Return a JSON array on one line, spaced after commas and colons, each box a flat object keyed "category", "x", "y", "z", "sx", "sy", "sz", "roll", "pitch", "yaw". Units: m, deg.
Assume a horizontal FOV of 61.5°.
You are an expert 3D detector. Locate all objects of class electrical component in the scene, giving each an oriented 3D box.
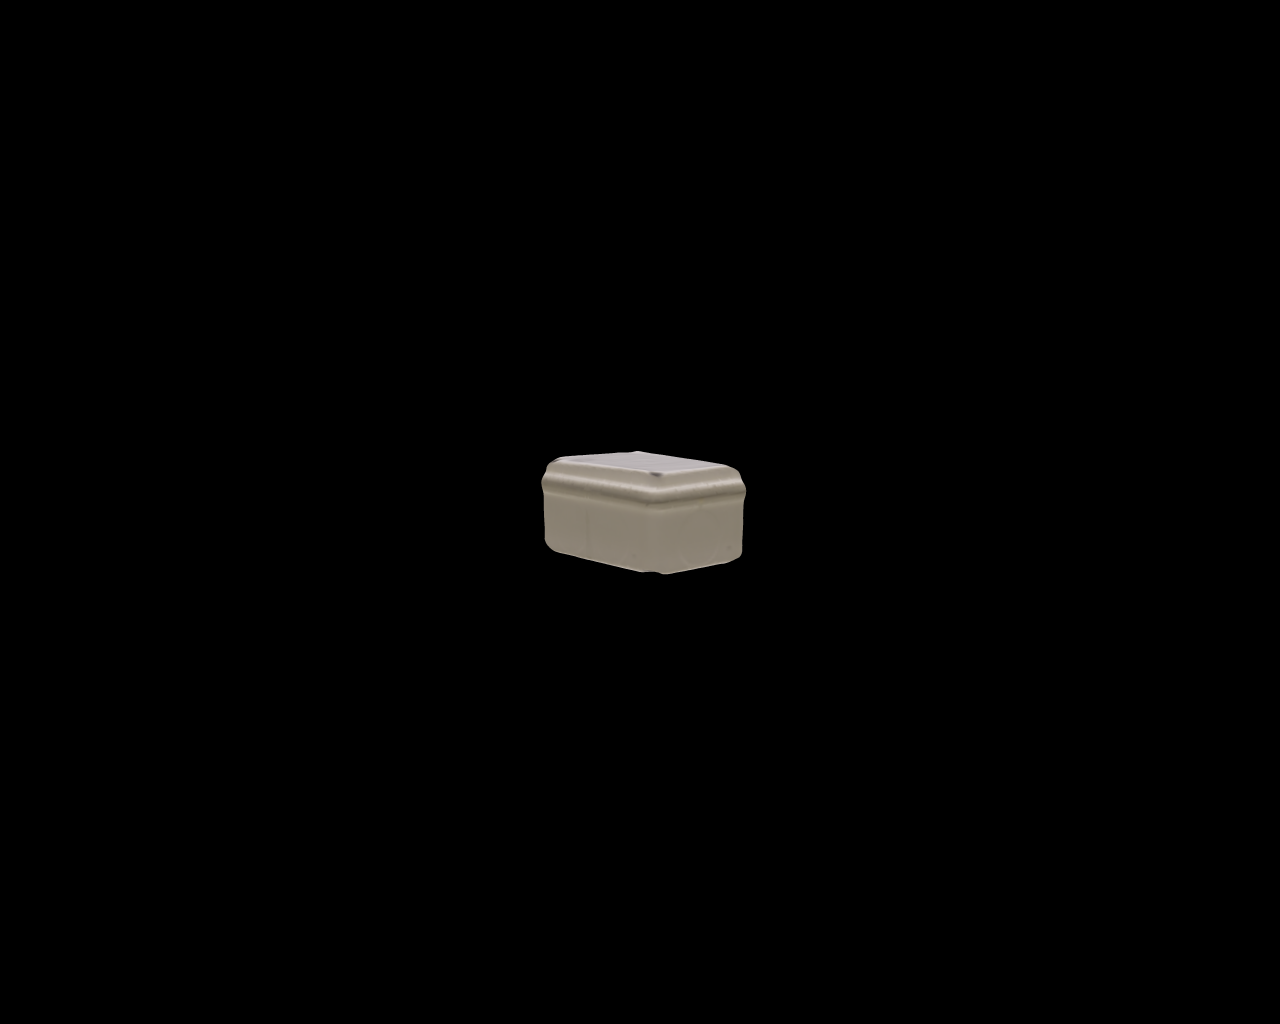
[{"category": "electrical component", "x": 0.001, "y": -0.003, "z": 0.650, "sx": 0.078, "sy": 0.057, "sz": 0.113, "roll": -7, "pitch": 12, "yaw": -39}]
